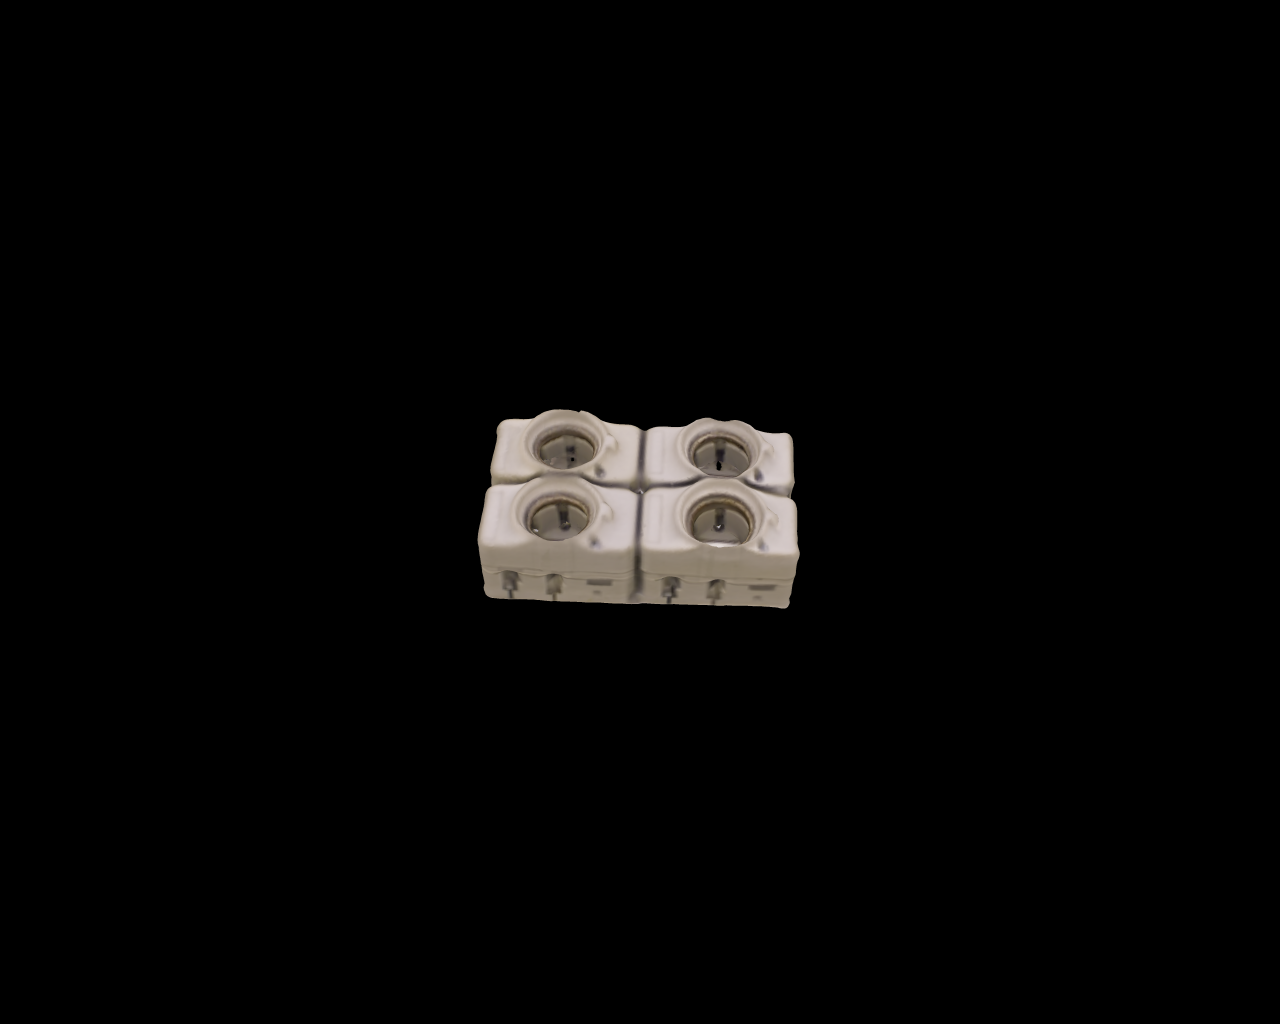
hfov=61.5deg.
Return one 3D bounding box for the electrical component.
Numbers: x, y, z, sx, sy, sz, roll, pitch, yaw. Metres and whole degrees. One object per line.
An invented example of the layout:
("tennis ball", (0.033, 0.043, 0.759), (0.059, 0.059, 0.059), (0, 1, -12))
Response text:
("electrical component", (0.001, -0.003, 0.650), (0.186, 0.105, 0.060), (2, -40, 2))
